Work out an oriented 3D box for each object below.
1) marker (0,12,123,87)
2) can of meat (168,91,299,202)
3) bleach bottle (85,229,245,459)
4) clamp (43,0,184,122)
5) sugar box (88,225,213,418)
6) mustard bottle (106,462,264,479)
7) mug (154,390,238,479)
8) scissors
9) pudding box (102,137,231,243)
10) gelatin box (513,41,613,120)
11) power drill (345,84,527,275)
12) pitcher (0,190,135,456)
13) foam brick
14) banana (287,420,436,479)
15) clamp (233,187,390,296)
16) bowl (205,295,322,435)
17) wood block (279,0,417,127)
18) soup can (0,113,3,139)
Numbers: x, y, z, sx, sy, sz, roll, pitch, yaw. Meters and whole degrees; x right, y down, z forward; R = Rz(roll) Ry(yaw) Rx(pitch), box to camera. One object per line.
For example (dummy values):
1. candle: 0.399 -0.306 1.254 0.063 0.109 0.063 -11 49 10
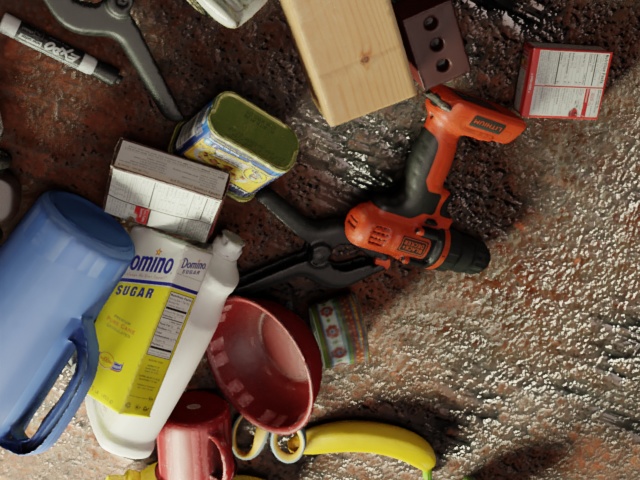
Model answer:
1. marker: -0.240 -0.176 0.995 0.121 0.020 0.020 25 109 -22
2. can of meat: -0.082 -0.089 1.026 0.102 0.057 0.084 29 150 -23
3. bleach bottle: -0.152 0.101 1.103 0.068 0.103 0.251 21 112 -37
4. clamp: -0.180 -0.210 0.977 0.209 0.036 0.165 17 102 -18
5. sugar box: -0.178 0.079 1.059 0.048 0.093 0.176 19 90 -47
6. mustard bottle: -0.155 0.301 1.228 0.191 0.058 0.096 19 112 -19
7. mug: -0.131 0.222 1.165 0.093 0.117 0.081 -15 116 -32
8. scissors: -0.036 0.172 1.200 0.096 0.016 0.202 27 109 -2
9. pudding box: -0.150 -0.046 1.033 0.113 0.039 0.090 16 148 -9
10. gelatin box: 0.249 -0.163 1.096 0.089 0.030 0.073 0 114 -12
11. power drill: 0.136 -0.055 1.104 0.184 0.057 0.188 14 110 -33
12. pitcher: -0.282 0.081 1.049 0.149 0.145 0.243 33 103 -21
13. foam brick: 0.107 -0.196 1.038 0.053 0.051 0.078 -23 118 0
14. banana: 0.062 0.244 1.256 0.197 0.037 0.070 18 111 -19
15. clamp: -0.007 0.001 1.121 0.171 0.039 0.120 -2 120 -18
16. bowl: -0.050 0.123 1.132 0.055 0.162 0.162 -29 127 -41
17. wood block: 0.011 -0.223 0.983 0.091 0.090 0.206 -21 118 -2
18. soup can: -0.332 -0.137 0.968 0.068 0.068 0.102 -10 118 -7
